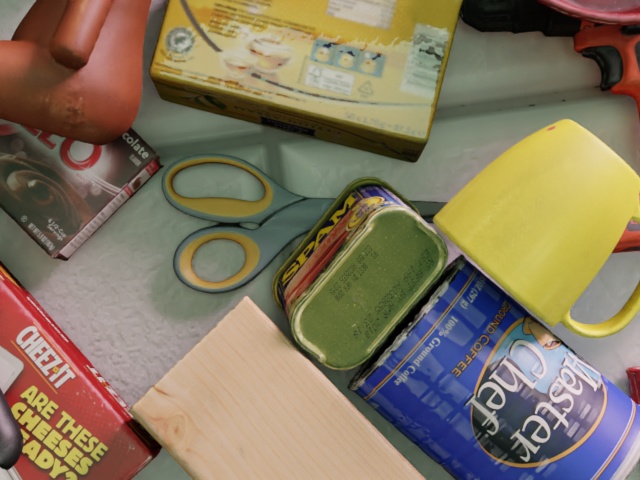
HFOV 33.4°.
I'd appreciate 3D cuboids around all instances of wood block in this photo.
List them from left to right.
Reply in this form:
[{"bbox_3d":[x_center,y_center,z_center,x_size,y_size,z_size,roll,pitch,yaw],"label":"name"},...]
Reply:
[{"bbox_3d":[-0.003,0.141,0.609,0.206,0.090,0.090,45,79,3],"label":"wood block"}]

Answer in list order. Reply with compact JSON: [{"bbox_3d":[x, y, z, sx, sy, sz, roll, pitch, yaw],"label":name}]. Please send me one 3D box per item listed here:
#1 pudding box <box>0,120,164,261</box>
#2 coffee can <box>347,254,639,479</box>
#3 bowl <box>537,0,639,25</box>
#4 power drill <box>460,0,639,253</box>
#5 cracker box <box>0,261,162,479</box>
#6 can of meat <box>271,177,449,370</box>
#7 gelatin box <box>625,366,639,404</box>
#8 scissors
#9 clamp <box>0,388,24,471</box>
[{"bbox_3d":[-0.166,-0.056,0.653,0.113,0.039,0.090,44,85,3],"label":"pudding box"},{"bbox_3d":[0.101,0.092,0.611,0.140,0.103,0.103,41,85,3],"label":"coffee can"},{"bbox_3d":[0.168,-0.183,0.610,0.162,0.055,0.162,-2,72,5],"label":"bowl"},{"bbox_3d":[0.179,-0.086,0.652,0.184,0.057,0.187,-4,86,3],"label":"power drill"},{"bbox_3d":[-0.225,0.134,0.620,0.213,0.072,0.164,-42,87,-5],"label":"cracker box"},{"bbox_3d":[0.022,0.019,0.615,0.057,0.084,0.102,39,95,-13],"label":"can of meat"},{"bbox_3d":[0.237,0.108,0.648,0.089,0.030,0.073,-9,86,-2],"label":"gelatin box"},{"bbox_3d":[-0.004,0.001,0.662,0.202,0.016,0.096,15,86,1],"label":"scissors"},{"bbox_3d":[-0.227,0.044,0.574,0.120,0.039,0.171,-7,79,-8],"label":"clamp"}]
